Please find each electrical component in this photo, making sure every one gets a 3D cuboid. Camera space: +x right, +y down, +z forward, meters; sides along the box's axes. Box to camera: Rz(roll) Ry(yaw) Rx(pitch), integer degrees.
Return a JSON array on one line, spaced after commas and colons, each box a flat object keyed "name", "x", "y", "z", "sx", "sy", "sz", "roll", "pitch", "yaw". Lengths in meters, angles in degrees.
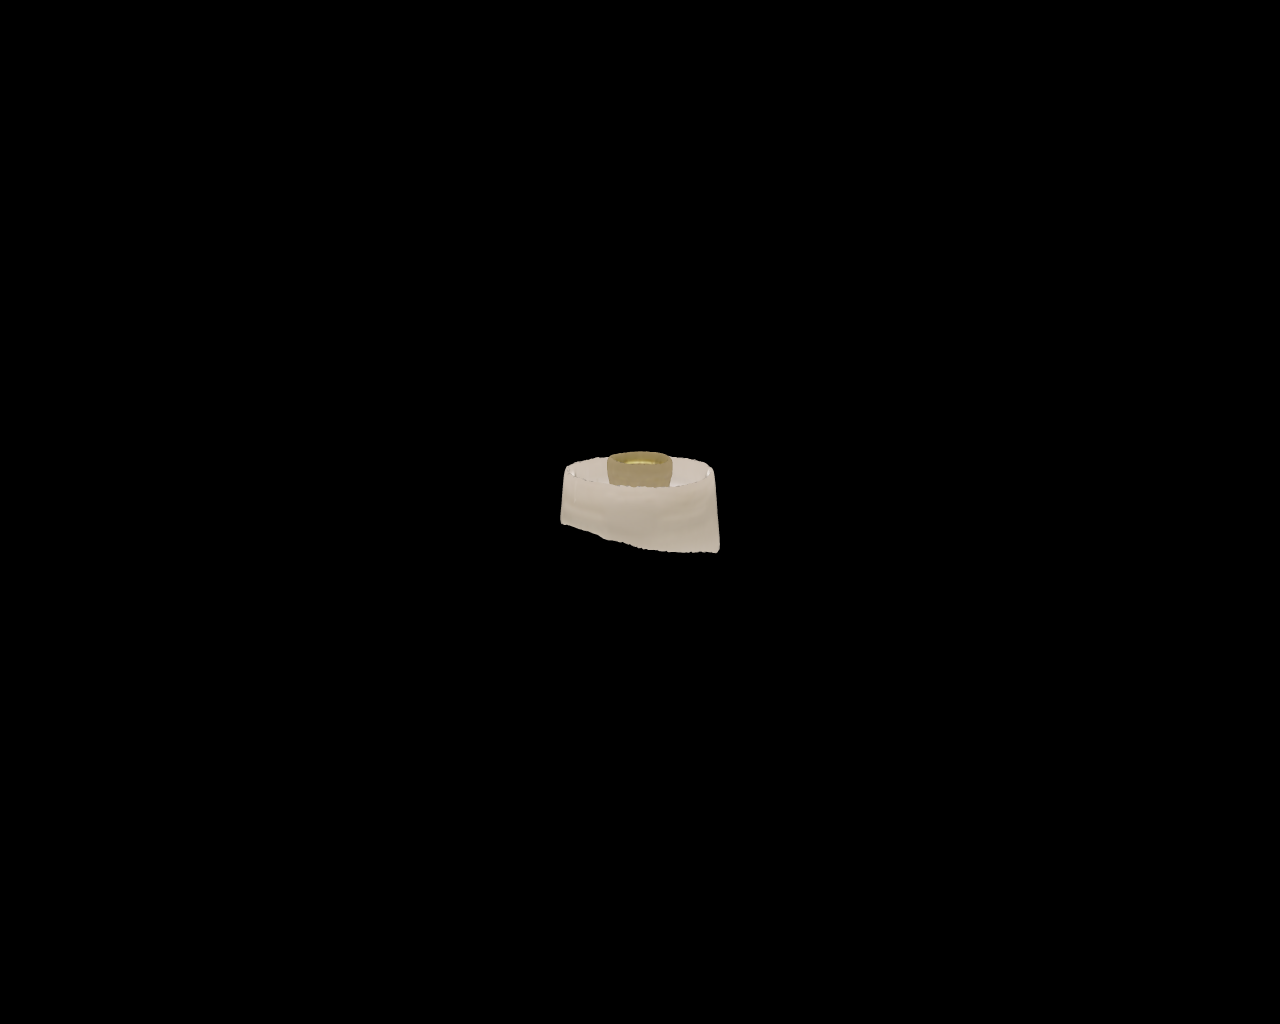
[{"name": "electrical component", "x": 0.001, "y": -0.003, "z": 0.650, "sx": 0.099, "sy": 0.064, "sz": 0.099, "roll": 0, "pitch": 15, "yaw": 0}]
